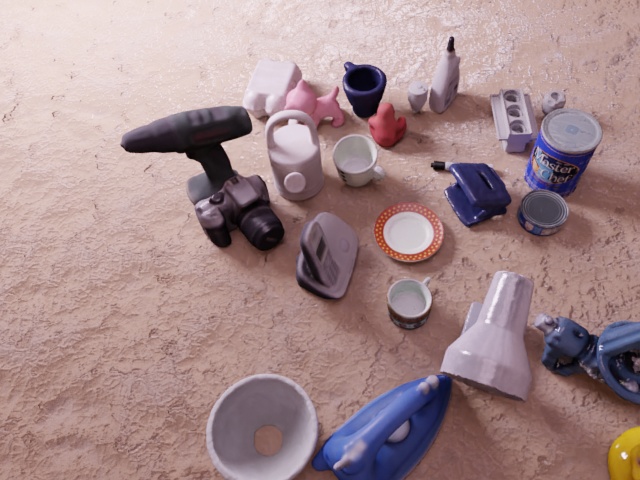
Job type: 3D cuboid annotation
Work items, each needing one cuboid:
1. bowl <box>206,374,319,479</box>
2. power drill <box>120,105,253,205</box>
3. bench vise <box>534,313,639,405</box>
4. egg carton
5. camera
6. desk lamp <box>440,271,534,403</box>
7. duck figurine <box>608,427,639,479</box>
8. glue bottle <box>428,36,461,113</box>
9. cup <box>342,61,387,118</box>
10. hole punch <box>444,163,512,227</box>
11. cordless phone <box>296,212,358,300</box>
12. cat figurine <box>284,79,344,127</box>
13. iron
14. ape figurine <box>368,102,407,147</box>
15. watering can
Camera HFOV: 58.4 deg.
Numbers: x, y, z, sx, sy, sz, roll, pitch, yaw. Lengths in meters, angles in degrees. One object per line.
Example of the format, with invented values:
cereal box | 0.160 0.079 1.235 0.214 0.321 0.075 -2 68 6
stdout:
bowl | -0.082 0.293 0.865 0.167 0.075 0.167 -2 59 3
power drill | -0.230 -0.159 1.071 0.230 0.208 0.075 -24 60 -10
bench vise | 0.420 0.162 0.822 0.207 0.220 0.121 9 60 10
egg carton | -0.101 -0.329 1.247 0.107 0.069 0.150 10 60 10
camera | -0.140 -0.043 1.057 0.143 0.101 0.136 -33 62 -15
desk lamp | 0.254 0.150 0.845 0.117 0.214 0.203 17 62 15
duck figurine | 0.460 0.309 0.809 0.077 0.086 0.105 27 65 19
glue bottle | 0.259 -0.344 1.168 0.037 0.173 0.078 32 66 21
cup | 0.086 -0.314 1.209 0.092 0.095 0.117 -30 61 -13
hole punch | 0.295 -0.097 1.064 0.101 0.091 0.108 -20 59 -8
cordless phone | 0.009 0.003 0.969 0.094 0.185 0.147 9 60 10
cat figurine | -0.016 -0.283 1.184 0.128 0.118 0.067 -19 59 -7
iron | 0.109 0.263 0.830 0.259 0.141 0.118 -39 64 -18
ape figurine | 0.135 -0.241 1.162 0.077 0.092 0.076 16 61 14
watering can | -0.045 -0.162 1.068 0.101 0.194 0.172 -24 60 -10
